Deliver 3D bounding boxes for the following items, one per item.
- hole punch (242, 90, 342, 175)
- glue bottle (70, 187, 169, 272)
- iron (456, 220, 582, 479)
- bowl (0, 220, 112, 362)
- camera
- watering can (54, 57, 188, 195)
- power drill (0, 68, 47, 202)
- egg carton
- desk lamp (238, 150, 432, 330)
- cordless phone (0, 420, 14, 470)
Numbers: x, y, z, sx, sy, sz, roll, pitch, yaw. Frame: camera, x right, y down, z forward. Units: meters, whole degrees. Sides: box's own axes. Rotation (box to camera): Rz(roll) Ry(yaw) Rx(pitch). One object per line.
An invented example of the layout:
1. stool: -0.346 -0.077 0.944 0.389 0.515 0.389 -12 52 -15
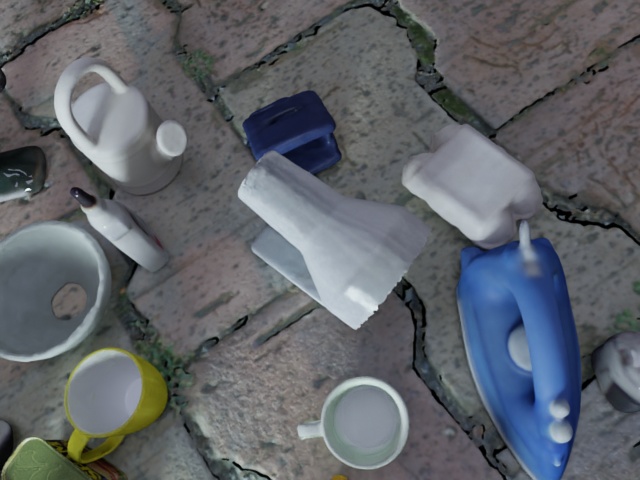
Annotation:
1. hole punch: -0.040 -0.133 0.703 0.108 0.091 0.101 -26 69 -1
2. glue bottle: -0.230 -0.019 0.647 0.037 0.173 0.078 -42 70 -7
3. iron: 0.210 0.111 0.556 0.118 0.141 0.258 -9 70 5
4. bowl: -0.317 0.065 0.683 0.167 0.075 0.167 -2 71 7
5. camera: 0.359 0.147 0.544 0.143 0.101 0.137 -11 70 4
6. watering can: -0.236 -0.137 0.677 0.172 0.194 0.101 -2 71 8
7. power drill: -0.434 -0.123 0.693 0.229 0.208 0.075 -14 69 3
8. egg carton: 0.175 -0.063 0.660 0.150 0.069 0.107 41 81 19
9. desk lamp: 0.005 0.002 0.584 0.203 0.214 0.118 34 79 18
10. cordless phone: -0.430 0.221 0.586 0.147 0.185 0.094 4 72 10
